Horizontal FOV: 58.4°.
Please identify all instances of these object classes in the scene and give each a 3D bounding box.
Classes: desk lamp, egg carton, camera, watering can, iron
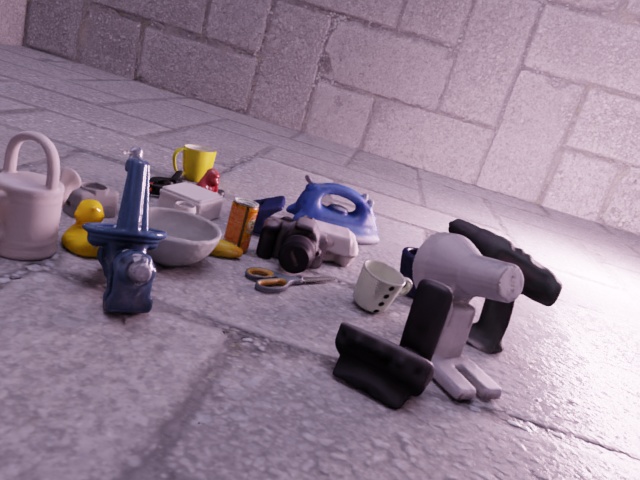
[{"bbox_3d":[0.231,0.111,0.921,0.118,0.213,0.202,6,20,-31],"label":"desk lamp"},{"bbox_3d":[0.012,0.005,1.290,0.150,0.069,0.107,15,17,-7],"label":"egg carton"},{"bbox_3d":[-0.057,0.006,1.171,0.143,0.101,0.137,17,17,1],"label":"camera"},{"bbox_3d":[-0.454,-0.077,0.902,0.101,0.194,0.173,15,17,-6],"label":"watering can"},{"bbox_3d":[0.053,-0.077,1.457,0.259,0.141,0.118,10,18,-20],"label":"iron"}]

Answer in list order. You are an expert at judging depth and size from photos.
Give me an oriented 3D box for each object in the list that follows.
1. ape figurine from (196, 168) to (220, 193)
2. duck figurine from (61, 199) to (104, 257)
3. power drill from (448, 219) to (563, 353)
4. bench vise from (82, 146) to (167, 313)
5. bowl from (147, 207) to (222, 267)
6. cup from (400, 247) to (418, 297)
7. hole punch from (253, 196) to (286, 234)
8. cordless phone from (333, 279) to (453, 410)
[{"bbox_3d":[-0.271,-0.131,1.407,0.076,0.092,0.078,22,18,16],"label":"ape figurine"},{"bbox_3d":[-0.395,-0.026,0.980,0.078,0.086,0.104,2,22,-38],"label":"duck figurine"},{"bbox_3d":[0.315,0.092,1.066,0.229,0.208,0.076,24,19,23],"label":"power drill"},{"bbox_3d":[-0.265,-0.015,0.842,0.206,0.220,0.122,31,22,38],"label":"bench vise"},{"bbox_3d":[-0.266,0.003,1.031,0.167,0.075,0.167,15,17,-5],"label":"bowl"},{"bbox_3d":[0.218,0.077,1.214,0.117,0.095,0.092,20,18,11],"label":"cup"},{"bbox_3d":[-0.134,-0.064,1.330,0.101,0.091,0.108,15,17,-6],"label":"hole punch"},{"bbox_3d":[0.104,0.125,0.809,0.147,0.185,0.094,22,18,16],"label":"cordless phone"}]
